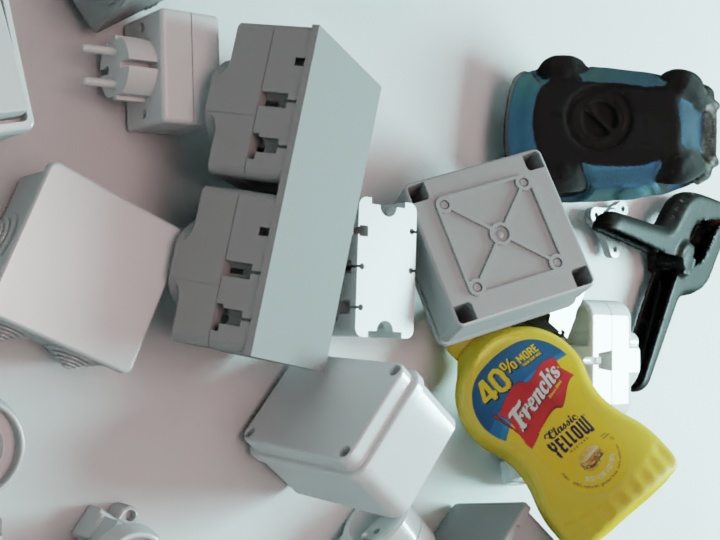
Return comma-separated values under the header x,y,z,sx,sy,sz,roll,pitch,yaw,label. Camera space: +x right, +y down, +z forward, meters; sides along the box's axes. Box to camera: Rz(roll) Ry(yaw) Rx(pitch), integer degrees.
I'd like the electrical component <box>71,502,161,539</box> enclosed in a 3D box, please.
x,y,z,sx,sy,sz,roll,pitch,yaw,label
-0.138,0.163,0.601,0.048,0.055,0.066,45,62,-29,electrical component

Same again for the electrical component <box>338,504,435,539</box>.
x,y,z,sx,sy,sz,roll,pitch,yaw,label
0.004,0.223,0.714,0.138,0.052,0.073,-48,117,-29,electrical component

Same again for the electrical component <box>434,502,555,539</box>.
x,y,z,sx,sy,sz,roll,pitch,yaw,label
0.083,0.212,0.751,0.048,0.100,0.099,48,60,-13,electrical component

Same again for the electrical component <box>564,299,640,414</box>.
x,y,z,sx,sy,sz,roll,pitch,yaw,label
0.185,0.072,0.865,0.059,0.054,0.095,3,86,-39,electrical component

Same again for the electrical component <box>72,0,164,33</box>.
x,y,z,sx,sy,sz,roll,pitch,yaw,label
-0.117,-0.184,0.605,0.100,0.100,0.048,-38,98,-33,electrical component

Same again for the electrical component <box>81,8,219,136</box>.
x,y,z,sx,sy,sz,roll,pitch,yaw,label
-0.126,-0.116,0.627,0.077,0.047,0.065,-1,89,-39,electrical component

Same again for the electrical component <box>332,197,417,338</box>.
x,y,z,sx,sy,sz,roll,pitch,yaw,label
0.000,0.000,0.718,0.050,0.056,0.089,5,85,-39,electrical component

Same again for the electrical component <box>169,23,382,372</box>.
x,y,z,sx,sy,sz,roll,pitch,yaw,label
-0.050,-0.040,0.643,0.105,0.060,0.186,26,74,-67,electrical component

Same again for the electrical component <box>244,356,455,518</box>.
x,y,z,sx,sy,sz,roll,pitch,yaw,label
-0.009,0.099,0.671,0.057,0.113,0.078,50,60,-29,electrical component

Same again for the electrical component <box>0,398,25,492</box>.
x,y,z,sx,sy,sz,roll,pitch,yaw,label
-0.206,0.089,0.548,0.058,0.057,0.078,-38,111,-33,electrical component

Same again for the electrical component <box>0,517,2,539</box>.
x,y,z,sx,sy,sz,roll,pitch,yaw,label
-0.205,0.153,0.558,0.040,0.040,0.046,6,79,-39,electrical component

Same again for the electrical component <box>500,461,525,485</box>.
x,y,z,sx,sy,sz,roll,pitch,yaw,label
0.141,0.127,0.818,0.058,0.078,0.057,13,60,-47,electrical component

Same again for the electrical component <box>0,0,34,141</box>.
x,y,z,sx,sy,sz,roll,pitch,yaw,label
-0.212,-0.111,0.549,0.062,0.061,0.096,-15,98,-38,electrical component

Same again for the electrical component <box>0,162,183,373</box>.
x,y,z,sx,sy,sz,roll,pitch,yaw,label
-0.159,0.000,0.595,0.100,0.048,0.099,31,70,-34,electrical component

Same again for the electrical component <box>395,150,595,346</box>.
x,y,z,sx,sy,sz,roll,pitch,yaw,label
0.090,-0.016,0.750,0.109,0.056,0.108,-16,76,-16,electrical component
